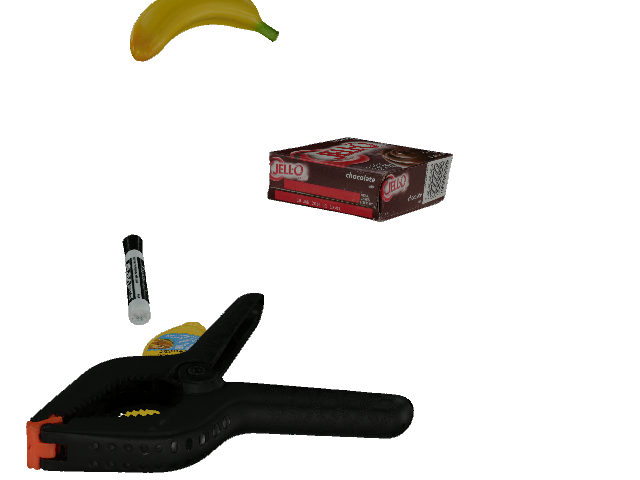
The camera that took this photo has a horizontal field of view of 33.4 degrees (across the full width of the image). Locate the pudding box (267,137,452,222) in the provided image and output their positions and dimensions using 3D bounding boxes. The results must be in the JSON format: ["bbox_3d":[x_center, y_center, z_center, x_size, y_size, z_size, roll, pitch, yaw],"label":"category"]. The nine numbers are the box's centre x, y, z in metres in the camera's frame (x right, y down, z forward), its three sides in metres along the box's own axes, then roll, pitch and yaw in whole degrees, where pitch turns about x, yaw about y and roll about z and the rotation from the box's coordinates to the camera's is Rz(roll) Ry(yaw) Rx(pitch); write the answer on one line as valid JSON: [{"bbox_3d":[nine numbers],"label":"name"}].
[{"bbox_3d":[0.029,-0.045,0.751,0.090,0.039,0.113,13,15,28],"label":"pudding box"}]

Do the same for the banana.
[{"bbox_3d":[-0.119,-0.212,1.022,0.070,0.037,0.197,45,38,19],"label":"banana"}]

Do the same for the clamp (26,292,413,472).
[{"bbox_3d":[-0.074,0.085,0.623,0.209,0.036,0.165,-9,27,-30],"label":"clamp"}]

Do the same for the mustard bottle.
[{"bbox_3d":[-0.164,0.149,1.253,0.096,0.058,0.191,4,25,4],"label":"mustard bottle"}]

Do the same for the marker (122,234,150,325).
[{"bbox_3d":[-0.168,0.033,0.972,0.020,0.020,0.121,0,34,-14],"label":"marker"}]
